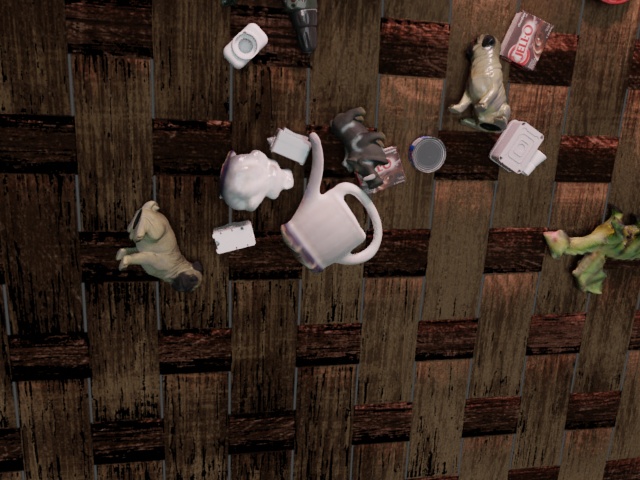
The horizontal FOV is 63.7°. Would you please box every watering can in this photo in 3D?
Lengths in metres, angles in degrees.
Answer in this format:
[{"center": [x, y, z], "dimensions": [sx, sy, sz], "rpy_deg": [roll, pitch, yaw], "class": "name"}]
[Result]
[{"center": [0.004, -0.060, 1.191], "dimensions": [0.224, 0.105, 0.342], "rpy_deg": [-37, 116, 0], "class": "watering can"}]

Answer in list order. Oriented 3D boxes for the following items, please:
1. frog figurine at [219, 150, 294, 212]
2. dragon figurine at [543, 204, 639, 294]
[{"center": [-0.141, -0.129, 1.149], "dimensions": [0.159, 0.122, 0.138], "rpy_deg": [11, 83, -2], "class": "frog figurine"}, {"center": [0.791, 0.046, 1.398], "dimensions": [0.409, 0.125, 0.238], "rpy_deg": [23, 117, -14], "class": "dragon figurine"}]
